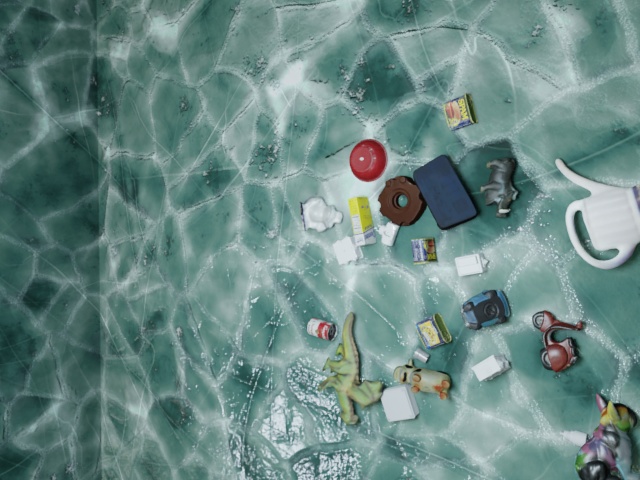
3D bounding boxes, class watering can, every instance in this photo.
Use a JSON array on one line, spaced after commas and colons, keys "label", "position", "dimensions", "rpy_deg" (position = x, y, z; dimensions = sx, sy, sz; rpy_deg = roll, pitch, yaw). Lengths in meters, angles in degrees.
[{"label": "watering can", "position": [0.799, -0.097, 1.442], "dimensions": [0.222, 0.103, 0.352], "rpy_deg": [-18, 72, 32]}]

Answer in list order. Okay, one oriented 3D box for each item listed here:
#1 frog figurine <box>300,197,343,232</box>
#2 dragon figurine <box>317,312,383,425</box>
[{"label": "frog figurine", "position": [0.006, -0.100, 1.990], "dimensions": [0.159, 0.121, 0.139], "rpy_deg": [-6, 78, -2]}, {"label": "dragon figurine", "position": [0.132, 0.495, 1.888], "dimensions": [0.245, 0.122, 0.405], "rpy_deg": [26, 107, 30]}]
